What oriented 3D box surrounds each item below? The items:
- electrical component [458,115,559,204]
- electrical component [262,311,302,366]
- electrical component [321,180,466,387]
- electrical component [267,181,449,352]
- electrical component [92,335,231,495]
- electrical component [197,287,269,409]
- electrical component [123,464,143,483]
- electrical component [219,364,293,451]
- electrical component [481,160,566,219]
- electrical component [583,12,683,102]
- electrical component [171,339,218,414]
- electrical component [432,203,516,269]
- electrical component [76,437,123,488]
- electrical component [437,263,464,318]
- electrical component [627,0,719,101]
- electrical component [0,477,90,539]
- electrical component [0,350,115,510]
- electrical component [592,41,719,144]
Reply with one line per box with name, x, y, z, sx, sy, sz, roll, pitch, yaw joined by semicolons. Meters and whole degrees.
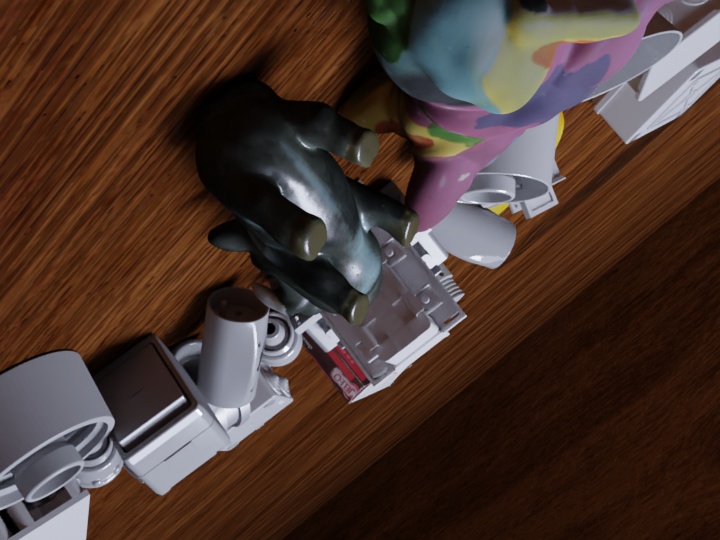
electrical component;0.091;-0.082;0.763;0.099;0.064;0.099;2;170;0
electrical component;-0.071;0.054;0.883;0.043;0.043;0.062;-36;166;-7
electrical component;0.002;0.006;0.727;0.079;0.121;0.063;-38;165;4
electrical component;0.000;0.000;0.806;0.121;0.063;0.078;-38;-152;4
electrical component;-0.143;0.091;0.732;0.062;0.096;0.061;-36;140;-7
electrical component;-0.089;0.046;0.777;0.079;0.043;0.077;-81;-177;-58
electrical component;-0.169;0.131;0.871;0.056;0.050;0.089;-30;166;-31
electrical component;-0.116;0.127;1.009;0.100;0.048;0.099;-37;167;1
electrical component;0.124;-0.082;0.875;0.064;0.081;0.042;-18;-175;46
electrical component;0.159;-0.149;0.733;0.099;0.064;0.099;-36;168;-9
electrical component;-0.127;0.085;0.814;0.055;0.055;0.047;-26;160;-42
electrical component;0.083;-0.042;0.911;0.043;0.077;0.079;-60;-159;15
electrical component;-0.201;0.131;0.799;0.048;0.048;0.062;-32;160;-24
electrical component;0.064;0.010;1.011;0.043;0.081;0.043;-36;168;-9
electrical component;0.248;-0.192;0.863;0.100;0.048;0.099;-37;168;-1
electrical component;-0.267;0.195;0.806;0.105;0.060;0.186;-31;166;-26
electrical component;-0.202;0.106;0.659;0.108;0.060;0.108;-36;168;-9
electrical component;0.288;-0.181;0.998;0.109;0.056;0.108;-27;164;-40
